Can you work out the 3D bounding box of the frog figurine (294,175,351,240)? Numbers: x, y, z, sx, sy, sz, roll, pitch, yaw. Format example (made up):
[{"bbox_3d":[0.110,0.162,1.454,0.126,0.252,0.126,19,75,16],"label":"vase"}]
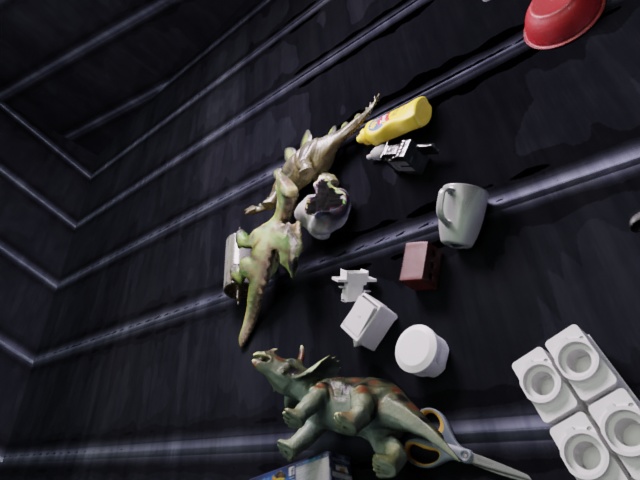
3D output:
[{"bbox_3d":[0.004,-0.061,1.220,0.122,0.140,0.156,5,-27,-10],"label":"frog figurine"}]

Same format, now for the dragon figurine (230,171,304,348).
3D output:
[{"bbox_3d":[-0.112,0.047,1.185,0.122,0.414,0.241,10,-12,-25],"label":"dragon figurine"}]
